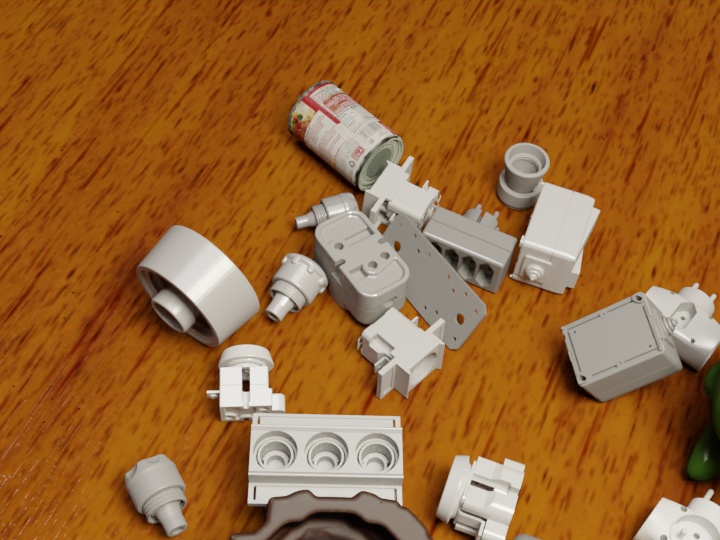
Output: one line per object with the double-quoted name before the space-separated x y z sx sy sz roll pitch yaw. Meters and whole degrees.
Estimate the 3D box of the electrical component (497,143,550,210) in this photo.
"electrical component" 0.162 -0.092 1.073 0.045 0.055 0.045 2 55 -3

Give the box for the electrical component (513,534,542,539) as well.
"electrical component" 0.128 0.257 0.829 0.059 0.053 0.095 18 56 9

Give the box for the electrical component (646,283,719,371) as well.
"electrical component" 0.302 0.042 0.996 0.077 0.043 0.079 35 60 19

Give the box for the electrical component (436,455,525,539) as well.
"electrical component" 0.096 0.185 0.875 0.057 0.058 0.078 19 48 8

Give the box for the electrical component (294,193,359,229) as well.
"electrical component" -0.033 -0.053 1.045 0.061 0.035 0.035 -15 58 -11

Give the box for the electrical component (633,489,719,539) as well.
"electrical component" 0.276 0.213 0.876 0.077 0.044 0.079 35 61 19

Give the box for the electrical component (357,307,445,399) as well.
"electrical component" 0.036 0.071 0.960 0.064 0.042 0.081 38 61 25

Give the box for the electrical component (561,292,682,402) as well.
"electrical component" 0.237 0.067 0.945 0.096 0.061 0.061 -27 53 23

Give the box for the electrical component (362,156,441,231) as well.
"electrical component" 0.041 -0.067 1.055 0.064 0.042 0.081 27 58 12

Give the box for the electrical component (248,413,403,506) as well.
"electrical component" -0.028 0.161 0.880 0.121 0.063 0.078 2 55 -3

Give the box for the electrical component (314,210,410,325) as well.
"electrical component" 0.000 0.000 0.996 0.054 0.059 0.095 -28 61 -21

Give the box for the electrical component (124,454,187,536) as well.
"electrical component" -0.160 0.184 0.867 0.043 0.043 0.062 -24 61 -19

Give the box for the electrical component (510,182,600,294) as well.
"electrical component" 0.185 -0.024 1.023 0.061 0.061 0.096 19 56 9

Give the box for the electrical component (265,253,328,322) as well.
"electrical component" -0.063 0.019 0.988 0.048 0.048 0.062 29 65 15

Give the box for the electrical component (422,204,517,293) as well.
"electrical component" 0.110 -0.033 1.033 0.083 0.047 0.075 23 57 12

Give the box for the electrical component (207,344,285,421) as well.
"electrical component" -0.099 0.098 0.930 0.066 0.048 0.055 -1 63 -5

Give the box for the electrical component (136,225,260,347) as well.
"electrical component" -0.149 0.021 0.945 0.108 0.108 0.060 35 66 19
